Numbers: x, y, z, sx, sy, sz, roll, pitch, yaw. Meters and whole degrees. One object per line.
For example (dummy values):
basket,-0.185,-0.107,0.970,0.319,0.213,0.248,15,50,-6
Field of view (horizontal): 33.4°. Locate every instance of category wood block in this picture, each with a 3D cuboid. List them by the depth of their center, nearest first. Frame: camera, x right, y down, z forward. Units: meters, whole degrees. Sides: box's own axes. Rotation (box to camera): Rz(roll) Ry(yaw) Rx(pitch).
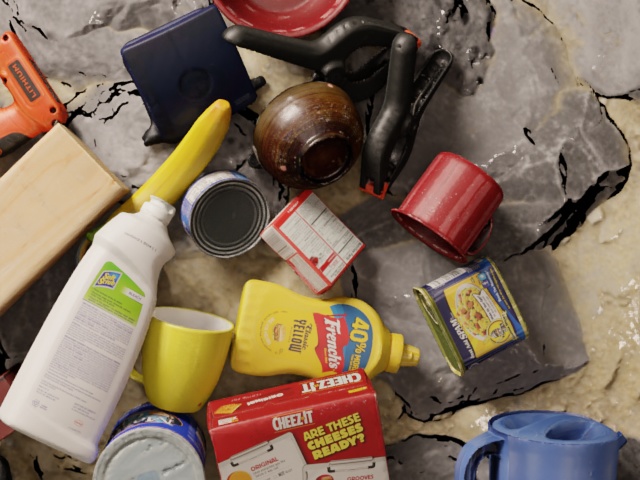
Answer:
wood block,-0.294,-0.009,1.048,0.206,0.091,0.090,-44,95,-3

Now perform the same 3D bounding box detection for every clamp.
clamp,0.078,-0.127,1.071,0.039,0.120,0.171,23,92,31
clamp,0.004,-0.161,1.077,0.209,0.036,0.164,-18,133,-19

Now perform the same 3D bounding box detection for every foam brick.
foam brick,-0.312,0.163,1.059,0.053,0.078,0.051,-35,95,-2

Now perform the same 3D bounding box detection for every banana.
banana,-0.148,-0.063,1.062,0.037,0.069,0.198,45,103,1

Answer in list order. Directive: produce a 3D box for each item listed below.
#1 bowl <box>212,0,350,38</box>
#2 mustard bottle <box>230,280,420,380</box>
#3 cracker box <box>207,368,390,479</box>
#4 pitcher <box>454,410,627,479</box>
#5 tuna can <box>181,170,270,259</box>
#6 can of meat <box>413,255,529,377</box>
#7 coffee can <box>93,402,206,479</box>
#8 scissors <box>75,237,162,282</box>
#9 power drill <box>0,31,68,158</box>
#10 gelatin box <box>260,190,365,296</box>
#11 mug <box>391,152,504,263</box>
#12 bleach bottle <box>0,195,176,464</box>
bowl,-0.041,-0.280,1.078,0.162,0.055,0.162,0,92,-5
mustard bottle,0.008,0.104,1.095,0.191,0.058,0.096,11,85,-6
cracker box,-0.012,0.249,1.067,0.164,0.072,0.214,-12,109,-5
pitcher,0.223,0.302,1.088,0.149,0.144,0.243,4,95,25
tuna can,-0.096,-0.027,1.075,0.086,0.034,0.086,-11,117,-22
can of meat,0.157,0.077,1.108,0.084,0.057,0.102,-27,95,-6
coffee can,-0.163,0.220,1.042,0.102,0.140,0.103,0,92,-5
scissors,-0.248,0.063,1.059,0.201,0.016,0.096,-36,83,-24
power drill,-0.362,-0.125,1.056,0.187,0.057,0.184,-34,98,-1
gelatin box,-0.007,0.001,1.087,0.089,0.030,0.073,46,48,-6
mug,0.140,-0.029,1.094,0.117,0.093,0.081,40,82,-36
bleach bottle,-0.202,0.077,1.016,0.102,0.068,0.250,32,78,-24
